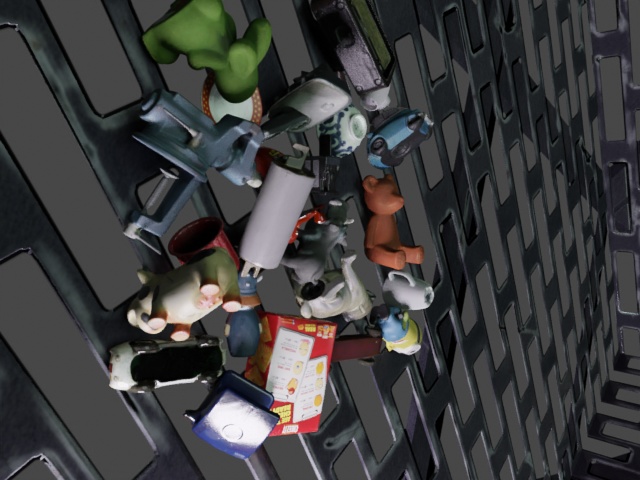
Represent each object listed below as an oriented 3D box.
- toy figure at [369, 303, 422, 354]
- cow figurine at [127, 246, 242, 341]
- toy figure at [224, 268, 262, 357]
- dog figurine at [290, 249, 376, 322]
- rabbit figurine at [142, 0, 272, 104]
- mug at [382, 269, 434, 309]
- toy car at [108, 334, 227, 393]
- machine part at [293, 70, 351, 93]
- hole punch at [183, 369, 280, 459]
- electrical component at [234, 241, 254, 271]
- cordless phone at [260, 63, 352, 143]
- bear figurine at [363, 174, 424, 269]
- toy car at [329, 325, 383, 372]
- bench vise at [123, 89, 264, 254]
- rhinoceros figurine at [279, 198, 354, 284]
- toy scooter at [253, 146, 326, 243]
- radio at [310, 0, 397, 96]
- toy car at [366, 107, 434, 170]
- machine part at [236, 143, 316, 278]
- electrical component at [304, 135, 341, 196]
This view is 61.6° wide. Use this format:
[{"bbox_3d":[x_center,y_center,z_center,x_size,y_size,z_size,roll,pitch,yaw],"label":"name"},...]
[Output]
[{"bbox_3d":[0.185,0.207,1.278,0.180,0.082,0.089,46,62,-37],"label":"toy figure"},{"bbox_3d":[-0.202,0.073,0.768,0.085,0.195,0.127,42,28,-37],"label":"cow figurine"},{"bbox_3d":[-0.135,0.124,0.932,0.064,0.058,0.154,4,85,-56],"label":"toy figure"},{"bbox_3d":[0.035,0.127,1.078,0.172,0.121,0.190,-47,132,-24],"label":"dog figurine"},{"bbox_3d":[-0.145,-0.288,0.808,0.170,0.159,0.121,50,48,-35],"label":"rabbit figurine"},{"bbox_3d":[0.212,0.116,1.277,0.081,0.107,0.109,-41,124,-39],"label":"mug"},{"bbox_3d":[-0.230,0.188,0.835,0.201,0.056,0.073,6,83,-49],"label":"toy car"},{"bbox_3d":[0.003,-0.299,1.059,0.139,0.039,0.084,-32,111,-40],"label":"machine part"},{"bbox_3d":[-0.137,0.291,0.875,0.142,0.092,0.115,34,84,-15],"label":"hole punch"},{"bbox_3d":[-0.122,0.023,0.961,0.094,0.021,0.063,-46,126,-36],"label":"electrical component"},{"bbox_3d":[-0.041,-0.222,0.921,0.088,0.147,0.184,58,37,-12],"label":"cordless phone"},{"bbox_3d":[0.159,-0.046,1.191,0.120,0.132,0.195,-6,104,-49],"label":"bear figurine"},{"bbox_3d":[0.061,0.231,1.161,0.202,0.053,0.089,3,98,-45],"label":"toy car"},{"bbox_3d":[-0.199,-0.097,0.800,0.240,0.129,0.223,-57,143,-3],"label":"bench vise"},{"bbox_3d":[-0.002,-0.003,1.024,0.073,0.112,0.190,52,49,-33],"label":"rhinoceros figurine"},{"bbox_3d":[-0.054,-0.077,0.944,0.075,0.135,0.183,-33,116,-41],"label":"toy scooter"},{"bbox_3d":[0.072,-0.412,1.073,0.229,0.073,0.131,53,38,-35],"label":"radio"},{"bbox_3d":[0.162,-0.238,1.184,0.109,0.161,0.103,15,40,-56],"label":"toy car"},{"bbox_3d":[-0.072,-0.043,0.876,0.079,0.079,0.243,5,115,-48],"label":"machine part"},{"bbox_3d":[0.001,-0.146,1.042,0.048,0.075,0.119,-7,103,-49],"label":"electrical component"}]
